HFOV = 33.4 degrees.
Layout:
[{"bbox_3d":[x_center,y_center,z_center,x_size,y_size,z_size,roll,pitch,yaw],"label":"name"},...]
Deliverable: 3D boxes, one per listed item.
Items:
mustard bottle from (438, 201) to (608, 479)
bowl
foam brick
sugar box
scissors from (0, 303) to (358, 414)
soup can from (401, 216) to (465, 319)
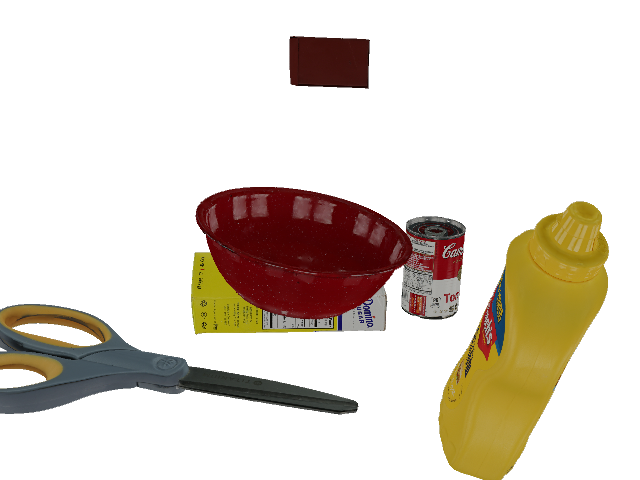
[{"bbox_3d":[0.121,0.051,0.620,0.058,0.192,0.096,18,45,3],"label":"mustard bottle"},{"bbox_3d":[-0.016,0.014,0.792,0.162,0.055,0.162,9,21,-4],"label":"bowl"},{"bbox_3d":[0.009,-0.187,1.122,0.078,0.051,0.053,0,11,-10],"label":"foam brick"},{"bbox_3d":[-0.030,0.046,0.994,0.176,0.048,0.093,-3,27,-3],"label":"sugar box"},{"bbox_3d":[-0.092,0.072,0.517,0.202,0.016,0.096,16,29,27],"label":"scissors"},{"bbox_3d":[0.128,0.031,1.221,0.068,0.102,0.068,2,20,-1],"label":"soup can"}]
